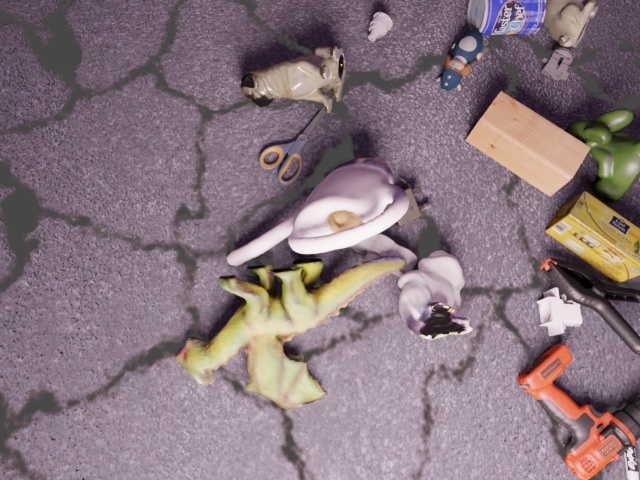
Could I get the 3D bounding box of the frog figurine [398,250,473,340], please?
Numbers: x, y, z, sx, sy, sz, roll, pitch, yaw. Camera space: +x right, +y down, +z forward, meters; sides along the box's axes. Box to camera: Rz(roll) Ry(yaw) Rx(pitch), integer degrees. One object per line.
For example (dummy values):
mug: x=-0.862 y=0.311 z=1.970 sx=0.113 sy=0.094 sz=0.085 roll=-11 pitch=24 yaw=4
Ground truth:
frog figurine: x=0.197 y=0.088 z=0.914 sx=0.136 sy=0.163 sz=0.120 roll=22 pitch=-50 yaw=-23

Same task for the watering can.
watering can: x=0.003 y=-0.046 z=0.918 sx=0.345 sy=0.102 sz=0.229 roll=-12 pitch=28 yaw=31

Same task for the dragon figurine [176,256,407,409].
dragon figurine: x=-0.043 y=0.158 z=0.877 sx=0.410 sy=0.243 sz=0.122 roll=-4 pitch=-2 yaw=-3
